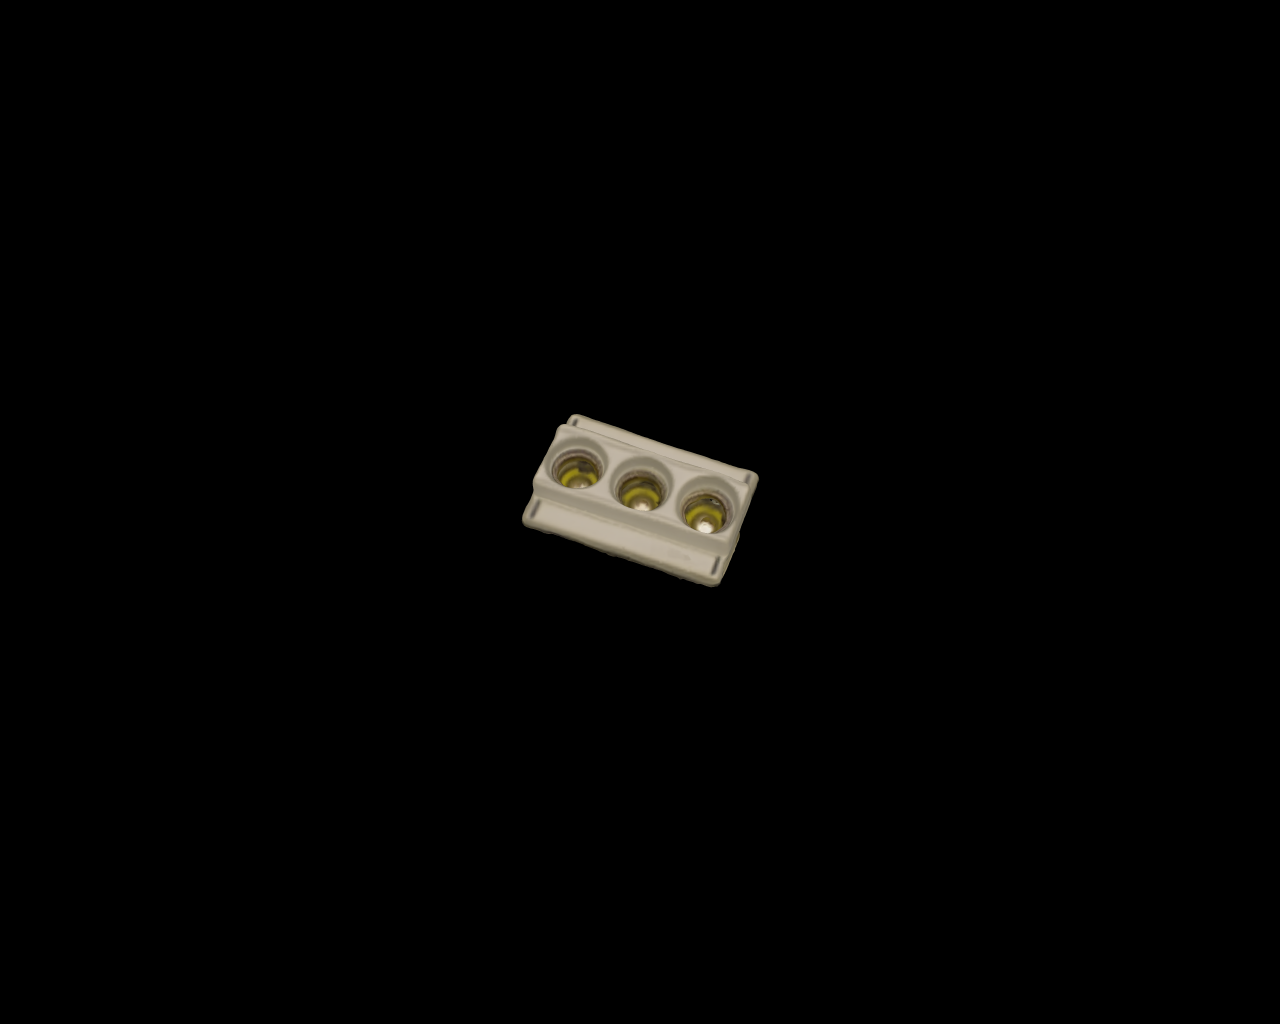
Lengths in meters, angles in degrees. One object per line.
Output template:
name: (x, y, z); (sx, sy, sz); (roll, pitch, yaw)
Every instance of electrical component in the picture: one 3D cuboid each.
electrical component: (0.001, -0.003, 0.650); (0.121, 0.079, 0.063); (18, -28, 10)
